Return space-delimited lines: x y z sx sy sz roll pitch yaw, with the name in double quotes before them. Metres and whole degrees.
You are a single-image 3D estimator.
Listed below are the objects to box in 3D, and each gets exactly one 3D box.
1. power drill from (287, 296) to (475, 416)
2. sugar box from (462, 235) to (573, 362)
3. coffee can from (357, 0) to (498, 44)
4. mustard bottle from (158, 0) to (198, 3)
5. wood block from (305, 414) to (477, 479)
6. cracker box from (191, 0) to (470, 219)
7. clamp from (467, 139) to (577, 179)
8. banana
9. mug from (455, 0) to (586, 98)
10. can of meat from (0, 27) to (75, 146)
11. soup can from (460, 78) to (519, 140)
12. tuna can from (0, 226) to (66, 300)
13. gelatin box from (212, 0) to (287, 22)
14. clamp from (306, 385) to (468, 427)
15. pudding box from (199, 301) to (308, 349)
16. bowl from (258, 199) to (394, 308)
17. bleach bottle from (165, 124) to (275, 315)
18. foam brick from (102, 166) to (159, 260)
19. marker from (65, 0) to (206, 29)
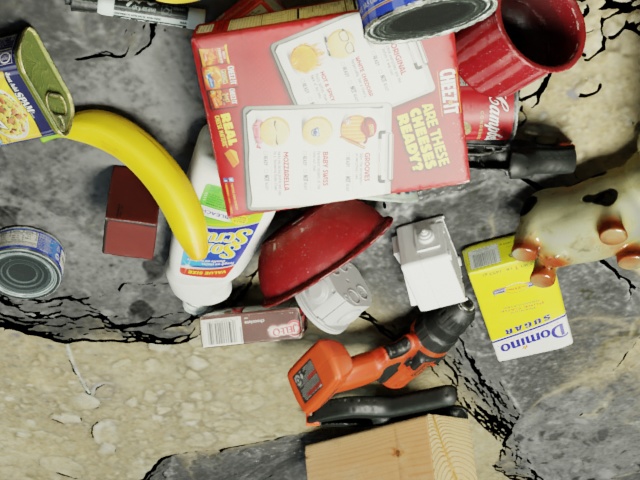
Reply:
"power drill" 0.070 0.129 1.205 0.187 0.057 0.185 -9 151 -35
"sugar box" 0.227 0.066 1.211 0.093 0.048 0.176 -15 134 12
"coffee can" 0.068 -0.230 0.798 0.103 0.140 0.103 -12 175 -1
"mustard bottle" -0.101 -0.241 0.860 0.192 0.058 0.096 -14 141 12
"wood block" 0.087 0.290 1.361 0.207 0.091 0.090 -22 153 39
"cracker box" 0.011 -0.118 0.914 0.213 0.072 0.164 -9 114 3
"clamp" 0.180 -0.079 1.021 0.171 0.120 0.039 -4 107 -50
"banana" -0.170 -0.065 1.015 0.198 0.037 0.070 39 113 1
"mug" 0.174 -0.178 0.919 0.093 0.117 0.082 56 150 -3
"can of meat" -0.283 -0.134 0.966 0.084 0.057 0.102 -10 136 11
"soup can" 0.127 -0.126 0.987 0.102 0.068 0.068 -1 137 -1
"tuna can" -0.319 0.026 1.149 0.086 0.034 0.086 -2 137 -2
"gelatin box" -0.051 -0.175 0.953 0.073 0.030 0.089 -31 128 27
"clamp" 0.087 0.219 1.357 0.210 0.036 0.164 -8 158 18
"pudding box" -0.072 0.094 1.196 0.113 0.039 0.090 -4 -179 4
"bowl" -0.007 0.001 1.080 0.162 0.162 0.055 -31 98 26
"bleach bottle" -0.101 -0.007 1.106 0.102 0.068 0.251 11 137 -10
"foam brick" -0.187 -0.028 1.067 0.053 0.078 0.051 8 137 -8
"marker" -0.160 -0.200 0.928 0.121 0.020 0.020 7 136 -10
